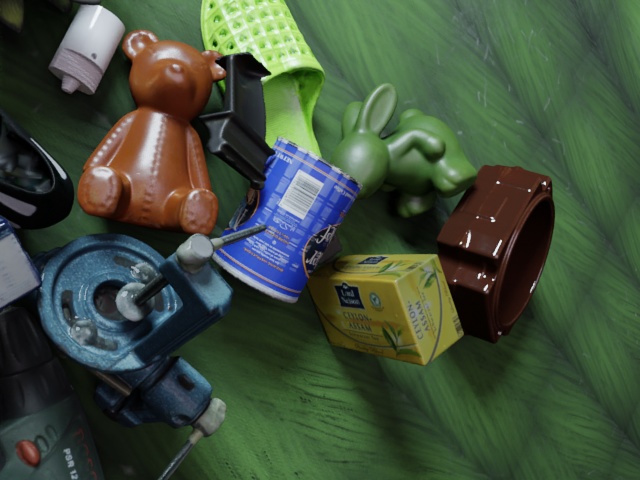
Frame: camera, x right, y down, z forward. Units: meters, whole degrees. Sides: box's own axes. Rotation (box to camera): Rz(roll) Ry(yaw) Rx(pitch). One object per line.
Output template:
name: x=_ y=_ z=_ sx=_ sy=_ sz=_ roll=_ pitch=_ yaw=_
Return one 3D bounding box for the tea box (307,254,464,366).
tea box: x=0.065 y=0.071 z=0.601 sx=0.068 sy=0.170 sz=0.098 roll=-28 pitch=101 yaw=-30

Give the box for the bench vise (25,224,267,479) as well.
bench vise: x=-0.137 y=0.074 z=0.436 sx=0.223 sy=0.240 sz=0.129 roll=54 pitch=40 yaw=-1

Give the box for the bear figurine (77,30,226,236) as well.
bear figurine: x=-0.144 y=-0.106 z=0.503 sx=0.120 sy=0.132 sz=0.195 roll=15 pitch=87 yaw=-21

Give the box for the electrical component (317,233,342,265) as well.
electrical component: x=-0.001 y=-0.002 z=0.649 sx=0.094 sy=0.021 sz=0.063 roll=-33 pitch=106 yaw=-29

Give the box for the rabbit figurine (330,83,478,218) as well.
rabbit figurine: x=0.085 y=-0.104 z=0.648 sx=0.170 sy=0.121 sz=0.159 roll=-14 pitch=89 yaw=-34

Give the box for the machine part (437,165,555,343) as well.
machine part: x=0.235 y=0.019 z=0.712 sx=0.201 sy=0.087 sz=0.201 roll=-54 pitch=144 yaw=-22

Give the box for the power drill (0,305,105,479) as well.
power drill: x=-0.267 y=0.190 z=0.410 sx=0.207 sy=0.086 sz=0.231 roll=-47 pitch=121 yaw=-64

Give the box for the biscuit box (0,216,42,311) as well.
biscuit box: x=-0.292 y=0.053 z=0.339 sx=0.203 sy=0.063 sz=0.059 roll=-37 pitch=132 yaw=-34

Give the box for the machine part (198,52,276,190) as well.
machine part: x=-0.075 y=-0.121 z=0.508 sx=0.084 sy=0.039 sz=0.139 roll=34 pitch=45 yaw=-45

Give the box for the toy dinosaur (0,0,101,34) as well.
toy dinosaur: x=-0.247 y=-0.306 z=0.430 sx=0.198 sy=0.105 sz=0.471 roll=39 pitch=57 yaw=-54

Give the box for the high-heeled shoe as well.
high-heeled shoe: x=-0.292 y=-0.102 z=0.399 sx=0.248 sy=0.145 sz=0.086 roll=48 pitch=65 yaw=-23
